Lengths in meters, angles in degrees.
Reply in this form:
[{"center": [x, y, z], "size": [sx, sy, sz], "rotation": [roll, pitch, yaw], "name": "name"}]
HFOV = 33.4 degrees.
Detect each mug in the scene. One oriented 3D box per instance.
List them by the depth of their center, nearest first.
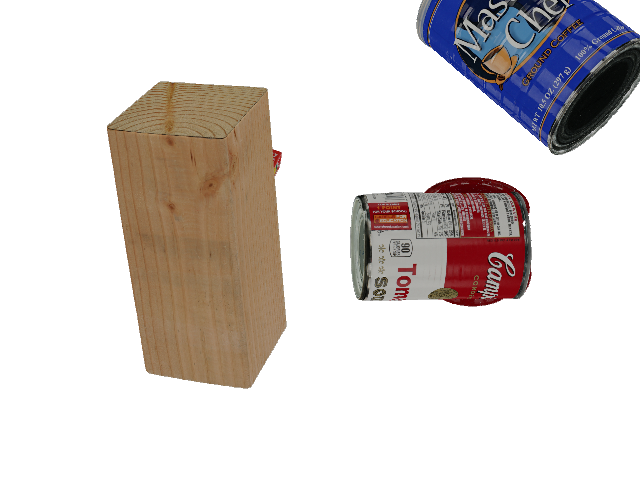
[{"center": [0.138, 0.008, 0.916], "size": [0.093, 0.081, 0.117], "rotation": [-22, 38, -28], "name": "mug"}]

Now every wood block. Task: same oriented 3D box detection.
[{"center": [-0.087, -0.003, 0.794], "size": [0.090, 0.206, 0.090], "rotation": [6, 31, 17], "name": "wood block"}]

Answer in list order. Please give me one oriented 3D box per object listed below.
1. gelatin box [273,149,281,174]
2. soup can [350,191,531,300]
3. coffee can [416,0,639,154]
[{"center": [-0.092, -0.068, 1.042], "size": [0.089, 0.073, 0.030], "rotation": [20, -36, 6], "name": "gelatin box"}, {"center": [0.073, 0.003, 0.668], "size": [0.102, 0.068, 0.068], "rotation": [-1, 0, -6], "name": "soup can"}, {"center": [0.155, -0.146, 0.786], "size": [0.140, 0.103, 0.102], "rotation": [46, 22, 23], "name": "coffee can"}]
